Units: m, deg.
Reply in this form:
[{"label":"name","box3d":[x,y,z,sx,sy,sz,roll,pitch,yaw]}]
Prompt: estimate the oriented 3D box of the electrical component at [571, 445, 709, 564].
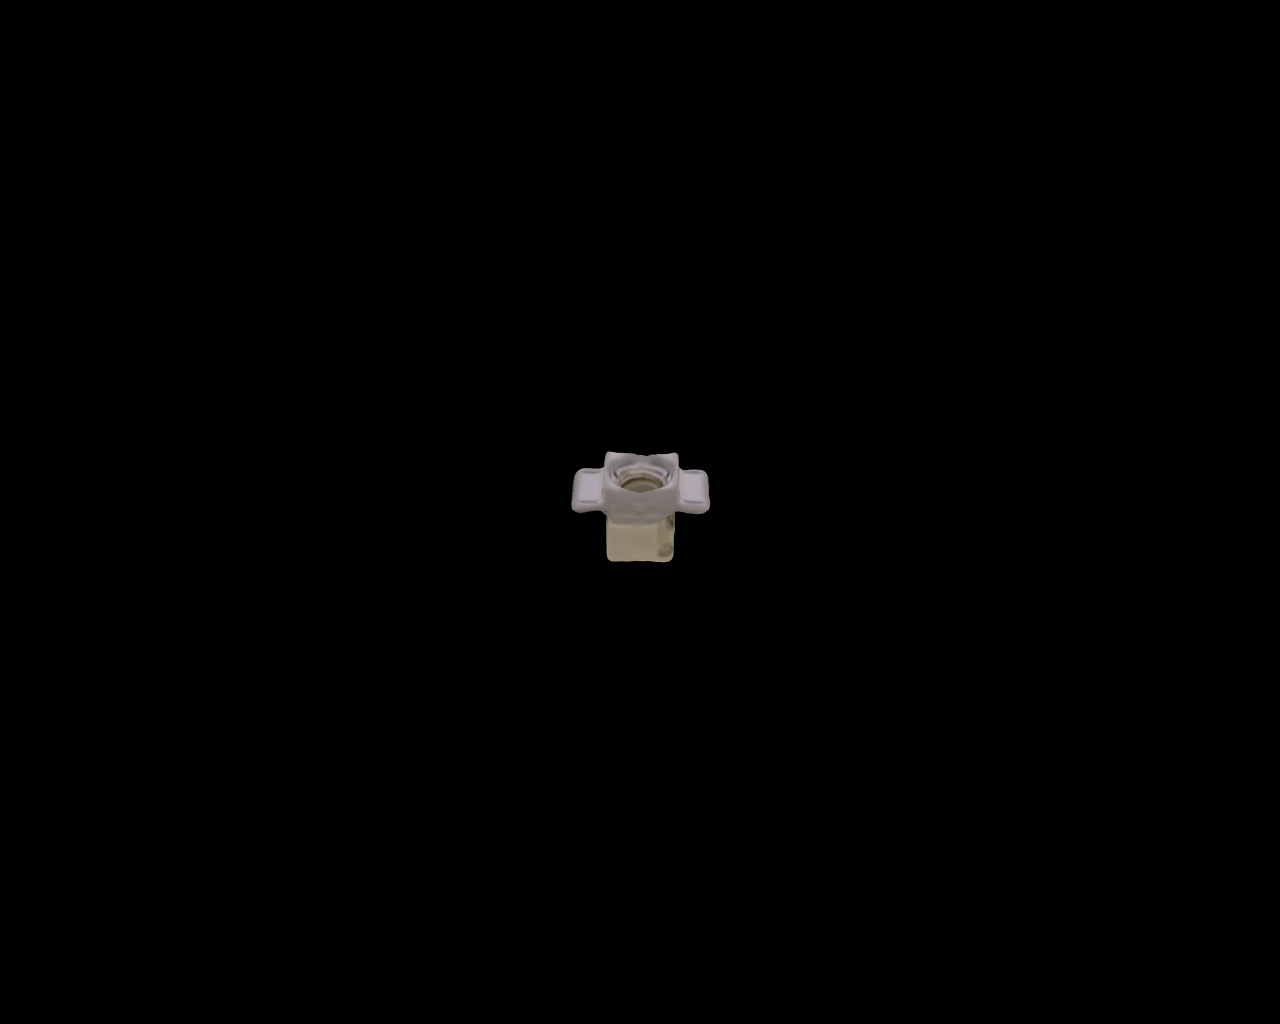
[{"label":"electrical component","box3d":[0.001,-0.003,0.650,0.081,0.063,0.042,2,36,2]}]
